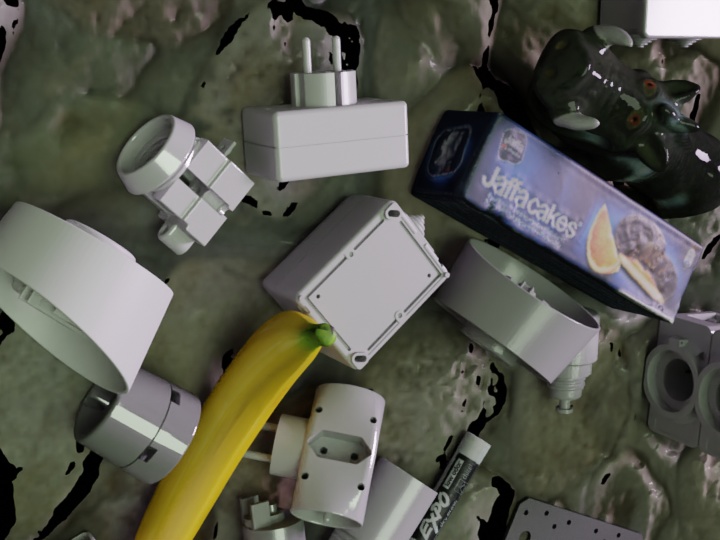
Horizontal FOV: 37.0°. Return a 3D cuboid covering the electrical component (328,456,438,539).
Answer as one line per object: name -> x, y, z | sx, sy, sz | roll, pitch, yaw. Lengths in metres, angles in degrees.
electrical component -> 0.010, 0.164, 0.681 | 0.043, 0.043, 0.081 | 37, 82, -30

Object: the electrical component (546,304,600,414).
electrical component -> 0.141, 0.059, 0.733 | 0.040, 0.040, 0.078 | -5, 103, -28

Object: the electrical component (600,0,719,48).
electrical component -> 0.206, -0.198, 0.710 | 0.100, 0.048, 0.099 | -6, 104, -28

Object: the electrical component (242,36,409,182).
electrical component -> -0.020, -0.093, 0.608 | 0.083, 0.047, 0.075 | -9, 105, -27

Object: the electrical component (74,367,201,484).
electrical component -> -0.122, 0.081, 0.586 | 0.047, 0.055, 0.055 | 35, 83, -26

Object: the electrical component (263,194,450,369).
electrical component -> 0.000, 0.000, 0.631 | 0.096, 0.061, 0.061 | -45, 116, -14

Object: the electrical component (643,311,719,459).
electrical component -> 0.275, 0.088, 0.749 | 0.062, 0.150, 0.089 | -2, 101, -30

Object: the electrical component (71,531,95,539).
electrical component -> -0.164, 0.201, 0.556 | 0.109, 0.109, 0.056 | -30, 110, -20

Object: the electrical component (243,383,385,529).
electrical component -> -0.030, 0.107, 0.642 | 0.079, 0.043, 0.077 | 11, 66, 2

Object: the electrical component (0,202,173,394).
electrical component -> -0.144, 0.012, 0.535 | 0.099, 0.099, 0.064 | 36, 76, -30

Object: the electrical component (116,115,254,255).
electrical component -> -0.096, -0.050, 0.577 | 0.066, 0.048, 0.055 | -53, 127, -10

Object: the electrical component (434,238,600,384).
electrical component -> 0.097, 0.024, 0.671 | 0.099, 0.099, 0.064 | 37, 88, -30
